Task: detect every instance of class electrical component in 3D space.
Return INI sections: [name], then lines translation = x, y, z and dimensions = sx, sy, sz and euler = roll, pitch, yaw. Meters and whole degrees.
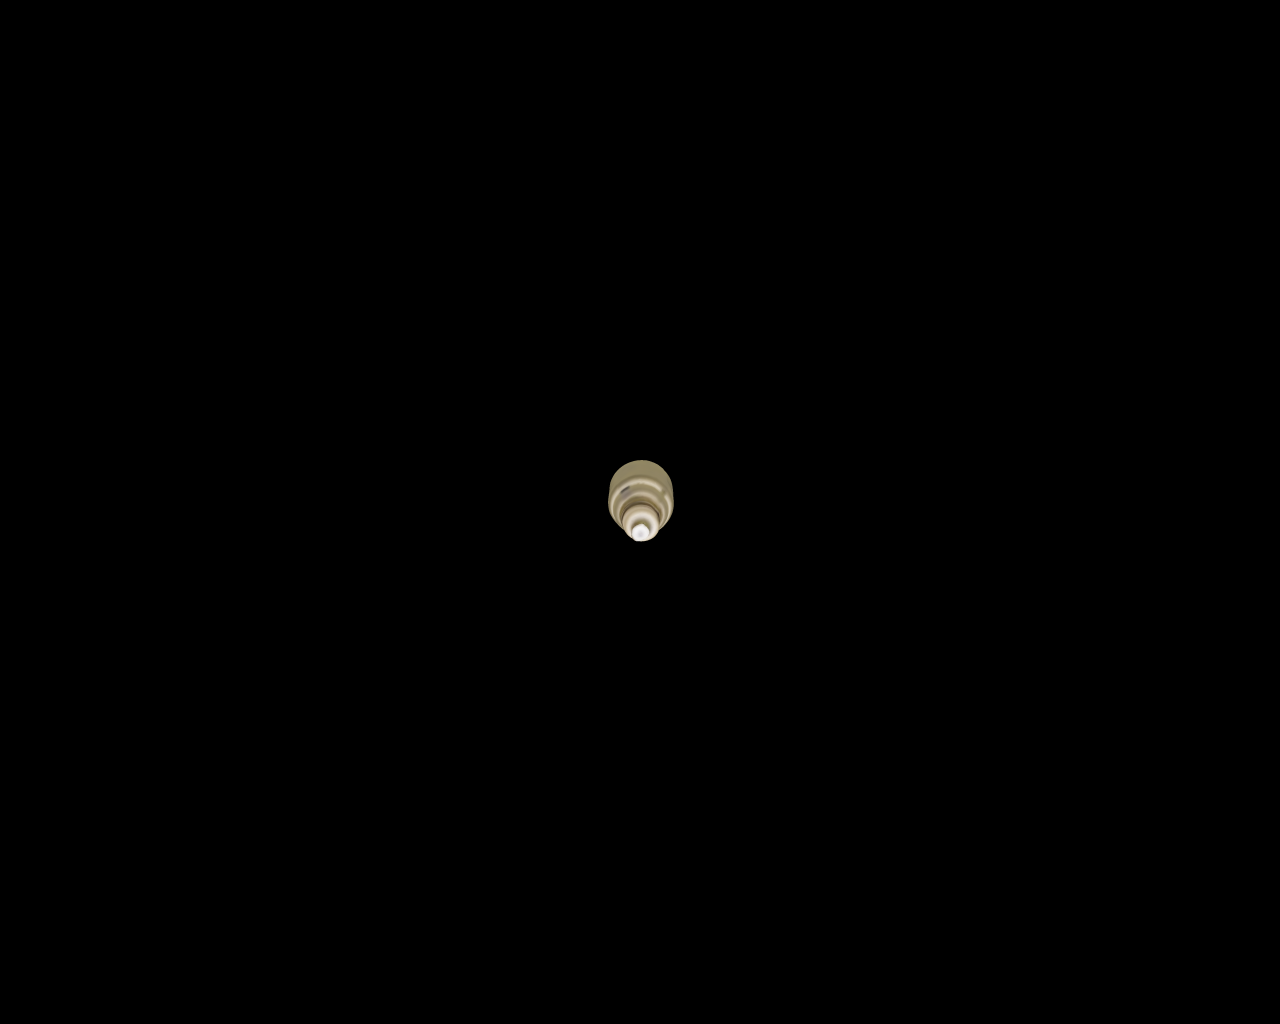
[electrical component]
translation = 0.001, -0.003, 0.650
dimensions = 0.040, 0.040, 0.078
euler = 0, 24, 0
